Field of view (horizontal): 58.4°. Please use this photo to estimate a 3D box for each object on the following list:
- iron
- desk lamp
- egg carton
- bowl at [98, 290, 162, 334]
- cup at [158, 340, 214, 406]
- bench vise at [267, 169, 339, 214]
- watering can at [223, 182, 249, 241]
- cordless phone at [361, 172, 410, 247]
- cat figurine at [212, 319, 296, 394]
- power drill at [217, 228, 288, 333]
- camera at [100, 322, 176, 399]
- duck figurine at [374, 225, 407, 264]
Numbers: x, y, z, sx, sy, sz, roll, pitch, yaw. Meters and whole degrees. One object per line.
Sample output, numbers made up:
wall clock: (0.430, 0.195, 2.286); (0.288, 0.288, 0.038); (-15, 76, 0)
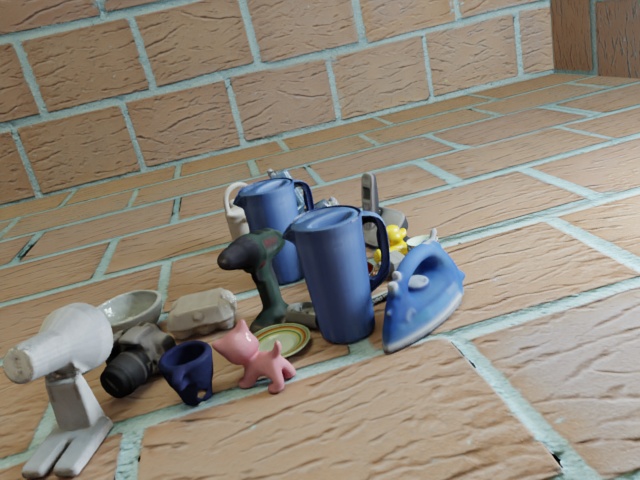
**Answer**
iron: (0.176, 0.086, 1.071); (0.118, 0.141, 0.259); (3, 25, 36)
desk lamp: (-0.414, 0.232, 0.927); (0.117, 0.214, 0.203); (-9, 21, 10)
egg carton: (-0.253, 0.159, 1.234); (0.150, 0.069, 0.107); (-13, 20, -1)
bowl: (-0.424, 0.179, 1.273); (0.167, 0.075, 0.167); (-11, 20, 4)
cup: (-0.219, 0.238, 0.966); (0.091, 0.095, 0.117); (-11, 20, 3)
bench vise: (-0.061, -0.109, 1.615); (0.207, 0.220, 0.121); (-17, 21, -12)
watering can: (-0.226, -0.072, 1.651); (0.172, 0.194, 0.101); (9, 30, 45)
cordless phone: (0.152, -0.075, 1.450); (0.094, 0.185, 0.147); (-24, 23, -28)
cat figurine: (-0.116, 0.195, 0.988); (0.127, 0.118, 0.067); (-2, 23, 27)
power drill: (-0.123, 0.079, 1.168); (0.075, 0.209, 0.230); (-5, 22, 20)
camera: (-0.361, 0.224, 1.079); (0.142, 0.101, 0.137); (-3, 22, 25)
duck figurine: (0.169, 0.009, 1.360); (0.105, 0.086, 0.077); (-24, 23, -28)
